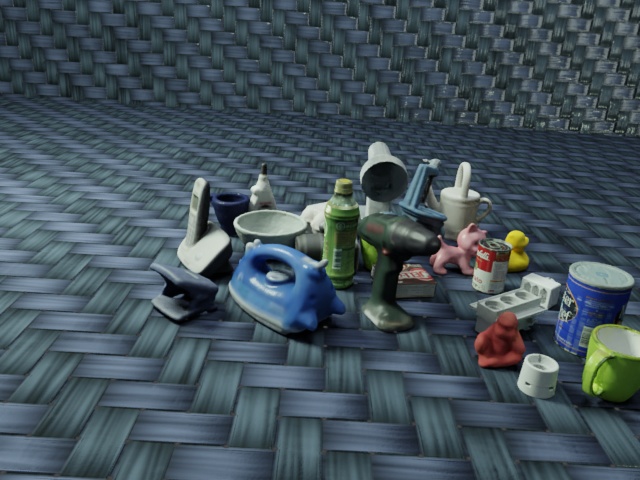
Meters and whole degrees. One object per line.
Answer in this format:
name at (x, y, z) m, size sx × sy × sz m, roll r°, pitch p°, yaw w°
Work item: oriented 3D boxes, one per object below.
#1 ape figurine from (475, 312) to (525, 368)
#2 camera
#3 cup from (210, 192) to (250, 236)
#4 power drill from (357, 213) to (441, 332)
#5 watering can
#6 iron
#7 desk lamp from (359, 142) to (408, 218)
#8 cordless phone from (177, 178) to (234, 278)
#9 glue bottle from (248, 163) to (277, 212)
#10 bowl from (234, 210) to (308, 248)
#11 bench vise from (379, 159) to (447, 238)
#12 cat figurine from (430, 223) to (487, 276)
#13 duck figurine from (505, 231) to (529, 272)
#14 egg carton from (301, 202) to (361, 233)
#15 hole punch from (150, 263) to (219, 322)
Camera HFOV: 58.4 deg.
ape figurine at (0.299, 0.160, 0.938) m, size 0.077 × 0.092 × 0.076 m, roll 19°, pitch 27°, yaw 34°
camera at (0.012, 0.005, 1.267) m, size 0.137 × 0.101 × 0.143 m, roll -1°, pitch 22°, yaw -12°
cup at (-0.229, -0.064, 1.406) m, size 0.117 × 0.095 × 0.092 m, roll 16°, pitch 25°, yaw 29°
power drill at (0.134, 0.051, 1.025) m, size 0.076 × 0.208 × 0.229 m, roll -6°, pitch 24°, yaw -23°
watering can at (0.351, -0.103, 1.470) m, size 0.173 × 0.194 × 0.100 m, roll -3°, pitch 23°, yaw -16°
iron at (-0.078, 0.067, 1.041) m, size 0.257 × 0.141 × 0.119 m, roll 20°, pitch 27°, yaw 35°
desk lamp at (0.153, -0.139, 1.500) m, size 0.118 × 0.214 × 0.203 m, roll 2°, pitch 22°, yaw -4°
cordless phone at (-0.238, -0.027, 1.188) m, size 0.094 × 0.185 × 0.147 m, roll -11°, pitch 26°, yaw -33°
glue bottle at (-0.142, -0.106, 1.421) m, size 0.078 × 0.173 × 0.037 m, roll -10°, pitch 25°, yaw -31°
bowl at (-0.113, -0.009, 1.316) m, size 0.167 × 0.075 × 0.167 m, roll 3°, pitch 22°, yaw -1°
bench vise at (0.225, -0.076, 1.346) m, size 0.121 × 0.220 × 0.208 m, roll 21°, pitch 27°, yaw 36°
cat figurine at (0.315, 0.014, 1.274) m, size 0.128 × 0.118 × 0.067 m, roll 1°, pitch 22°, yaw -8°
duck figurine at (0.443, 0.022, 1.319) m, size 0.105 × 0.086 × 0.077 m, roll -11°, pitch 26°, yaw -34°
egg carton at (0.028, -0.051, 1.452) m, size 0.151 × 0.069 × 0.107 m, roll -14°, pitch 28°, yaw -38°
hole punch at (-0.247, 0.082, 1.042) m, size 0.108 × 0.091 × 0.101 m, roll 23°, pitch 28°, yaw 39°
